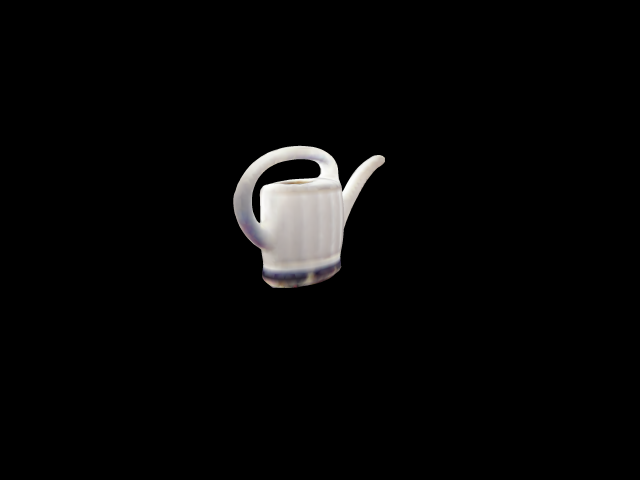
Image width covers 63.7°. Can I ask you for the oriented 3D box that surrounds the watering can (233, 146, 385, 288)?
[{"bbox_3d":[0.003,-0.043,0.850,0.104,0.222,0.350,8,13,43],"label":"watering can"}]
